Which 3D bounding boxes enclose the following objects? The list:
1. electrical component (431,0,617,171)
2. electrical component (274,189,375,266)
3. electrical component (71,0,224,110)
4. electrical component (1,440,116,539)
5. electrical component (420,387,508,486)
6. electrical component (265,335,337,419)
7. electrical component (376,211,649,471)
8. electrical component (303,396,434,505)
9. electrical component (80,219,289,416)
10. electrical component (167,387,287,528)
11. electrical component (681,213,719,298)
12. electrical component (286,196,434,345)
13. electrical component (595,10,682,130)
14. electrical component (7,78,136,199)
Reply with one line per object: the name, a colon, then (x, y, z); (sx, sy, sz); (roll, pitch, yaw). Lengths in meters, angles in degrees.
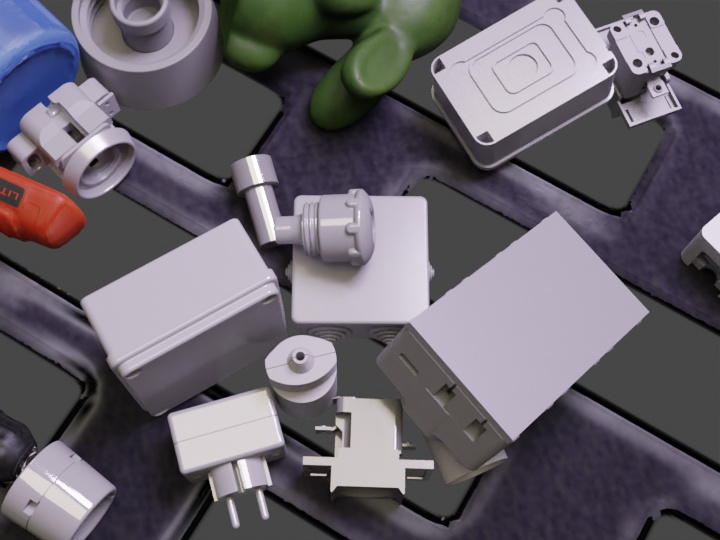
electrical component: (0.113, -0.130, 0.752); (0.113, 0.057, 0.078); (-30, 74, -1)
electrical component: (-0.022, -0.026, 0.676); (0.062, 0.048, 0.048); (-2, 71, 6)
electrical component: (-0.153, -0.176, 0.769); (0.108, 0.060, 0.108); (0, 71, -1)
electrical component: (-0.184, 0.141, 0.664); (0.047, 0.055, 0.055); (34, 74, 6)
electrical component: (0.058, 0.092, 0.690); (0.043, 0.043, 0.081); (-21, 73, -8)
electrical component: (-0.036, 0.064, 0.678); (0.043, 0.081, 0.043); (0, 71, -1)
electrical component: (0.094, 0.043, 0.668); (0.150, 0.061, 0.089); (-34, 79, -36)
electrical component: (0.005, 0.113, 0.683); (0.081, 0.042, 0.063); (3, 70, -1)
electrical component: (-0.105, 0.032, 0.674); (0.109, 0.108, 0.056); (-29, 71, -10)
electrical component: (-0.078, 0.122, 0.675); (0.066, 0.047, 0.076); (-15, 72, -6)
electrical component: (0.272, -0.029, 0.729); (0.089, 0.055, 0.050); (-38, 76, -13)
electrical component: (0.000, 0.000, 0.718); (0.100, 0.048, 0.099); (0, 71, -1)
electrical component: (0.196, -0.147, 0.765); (0.042, 0.063, 0.081); (-20, 72, -9)
electrical component: (-0.192, -0.086, 0.740); (0.078, 0.058, 0.057); (-43, 74, -15)
